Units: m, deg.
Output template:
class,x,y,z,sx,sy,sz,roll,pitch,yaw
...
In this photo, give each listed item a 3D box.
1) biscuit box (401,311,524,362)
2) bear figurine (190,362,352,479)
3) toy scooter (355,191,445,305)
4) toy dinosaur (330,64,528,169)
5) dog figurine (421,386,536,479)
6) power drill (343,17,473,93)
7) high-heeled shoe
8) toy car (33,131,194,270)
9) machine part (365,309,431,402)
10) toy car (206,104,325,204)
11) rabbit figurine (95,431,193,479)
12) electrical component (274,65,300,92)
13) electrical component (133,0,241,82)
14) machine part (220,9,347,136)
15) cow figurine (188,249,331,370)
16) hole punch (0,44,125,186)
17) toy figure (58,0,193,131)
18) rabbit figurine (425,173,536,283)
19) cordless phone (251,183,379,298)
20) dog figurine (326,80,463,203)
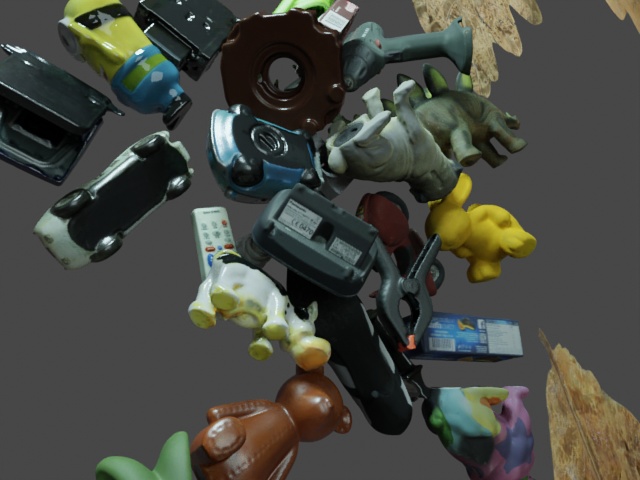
class,x,y,z,sx,sy,sz,roll,pitch,yaw
biscuit box,0.210,0.147,0.802,0.202,0.063,0.059,9,67,-29
bear figurine,-0.036,0.207,0.580,0.196,0.132,0.120,-24,85,-31
toy scooter,0.099,0.025,0.776,0.135,0.075,0.183,-42,100,-35
toy dinosaur,0.203,-0.197,0.922,0.471,0.105,0.198,-15,71,-38
dog figurine,0.227,0.306,0.717,0.191,0.108,0.219,11,68,-38
power drill,0.130,-0.288,0.845,0.232,0.207,0.085,-85,164,-55
high-heeled shoe,0.039,0.137,0.706,0.086,0.145,0.249,-31,60,1
toy car,-0.221,-0.049,0.604,0.202,0.056,0.073,-52,123,-37
machine part,0.099,0.155,0.726,0.039,0.084,0.139,-31,77,-10
toy car,-0.080,-0.095,0.690,0.161,0.103,0.109,9,56,-35
rabbit figurine,-0.126,0.255,0.471,0.121,0.170,0.159,-11,78,-36
electrical component,-0.027,-0.219,0.816,0.102,0.045,0.078,-53,131,-33
electrical component,-0.185,-0.286,0.731,0.115,0.058,0.134,34,56,-15
machine part,-0.048,-0.220,0.719,0.179,0.179,0.056,42,20,-12
cow figurine,-0.059,0.082,0.619,0.167,0.068,0.098,34,33,-20
hole punch,-0.303,-0.134,0.585,0.142,0.092,0.116,27,29,-18
toy figure,-0.233,-0.218,0.657,0.180,0.082,0.089,41,58,-10
rabbit figurine,0.233,-0.024,0.847,0.173,0.122,0.162,3,61,-36
cordless phone,-0.002,-0.002,0.676,0.147,0.184,0.088,31,91,-1
dog figurine,0.108,-0.100,0.758,0.172,0.121,0.190,-43,116,-11
